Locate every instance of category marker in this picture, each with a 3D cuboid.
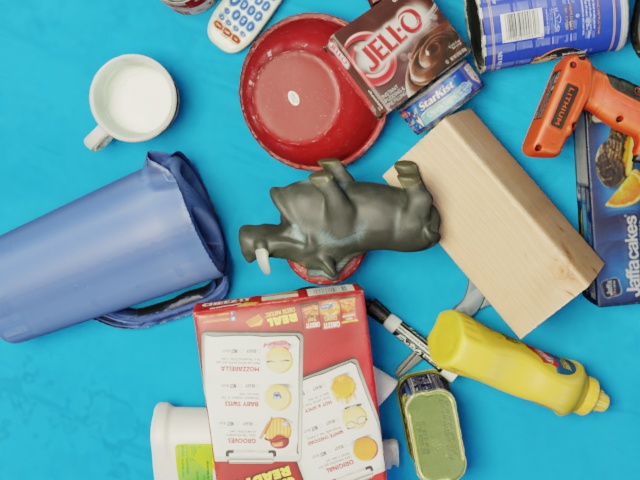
[{"bbox_3d":[0.095,0.103,1.109,0.121,0.020,0.020,39,95,9],"label":"marker"}]

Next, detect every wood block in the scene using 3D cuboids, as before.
[{"bbox_3d":[0.171,-0.020,1.044,0.091,0.090,0.206,-43,83,27],"label":"wood block"}]

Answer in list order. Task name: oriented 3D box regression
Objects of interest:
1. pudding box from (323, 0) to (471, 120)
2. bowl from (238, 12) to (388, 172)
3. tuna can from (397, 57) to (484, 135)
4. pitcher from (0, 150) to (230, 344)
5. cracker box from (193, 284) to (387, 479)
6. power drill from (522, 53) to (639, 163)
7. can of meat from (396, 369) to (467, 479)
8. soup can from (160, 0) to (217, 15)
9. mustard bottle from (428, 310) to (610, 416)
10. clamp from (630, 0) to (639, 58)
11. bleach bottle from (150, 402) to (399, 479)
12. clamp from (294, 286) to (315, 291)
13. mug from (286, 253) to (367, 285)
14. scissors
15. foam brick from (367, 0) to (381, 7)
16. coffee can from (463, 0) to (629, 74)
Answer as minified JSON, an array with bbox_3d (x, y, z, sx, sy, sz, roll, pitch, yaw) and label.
[{"bbox_3d":[0.073,-0.182,1.019,0.113,0.039,0.090,-38,92,-21],"label":"pudding box"},{"bbox_3d":[-0.015,-0.143,1.059,0.162,0.055,0.162,4,104,18],"label":"bowl"},{"bbox_3d":[0.120,-0.142,1.063,0.086,0.086,0.034,-37,95,4],"label":"tuna can"},{"bbox_3d":[-0.217,0.023,1.075,0.243,0.145,0.149,-22,82,7],"label":"pitcher"},{"bbox_3d":[-0.028,0.157,1.033,0.164,0.072,0.214,-8,96,-3],"label":"cracker box"},{"bbox_3d":[0.293,-0.084,1.018,0.187,0.057,0.184,20,91,-3],"label":"power drill"},{"bbox_3d":[0.115,0.192,1.093,0.057,0.084,0.102,-11,95,1],"label":"can of meat"},{"bbox_3d":[-0.134,-0.261,1.051,0.068,0.102,0.068,0,95,1],"label":"soup can"},{"bbox_3d":[0.207,0.132,1.076,0.191,0.096,0.058,23,95,-13],"label":"mustard bottle"},{"bbox_3d":[0.382,-0.185,1.076,0.164,0.036,0.210,-16,95,3],"label":"clamp"},{"bbox_3d":[-0.044,0.218,1.106,0.251,0.068,0.102,-1,116,0],"label":"bleach bottle"},{"bbox_3d":[-0.031,0.108,1.115,0.171,0.039,0.120,-16,108,4],"label":"clamp"},{"bbox_3d":[-0.007,0.001,1.081,0.117,0.081,0.093,0,95,1],"label":"mug"},{"bbox_3d":[0.145,0.056,1.115,0.202,0.016,0.096,-29,93,4],"label":"scissors"},{"bbox_3d":[0.075,-0.274,1.069,0.078,0.053,0.051,-28,93,5],"label":"foam brick"},{"bbox_3d":[0.218,-0.225,1.044,0.140,0.103,0.103,-9,95,2],"label":"coffee can"}]
